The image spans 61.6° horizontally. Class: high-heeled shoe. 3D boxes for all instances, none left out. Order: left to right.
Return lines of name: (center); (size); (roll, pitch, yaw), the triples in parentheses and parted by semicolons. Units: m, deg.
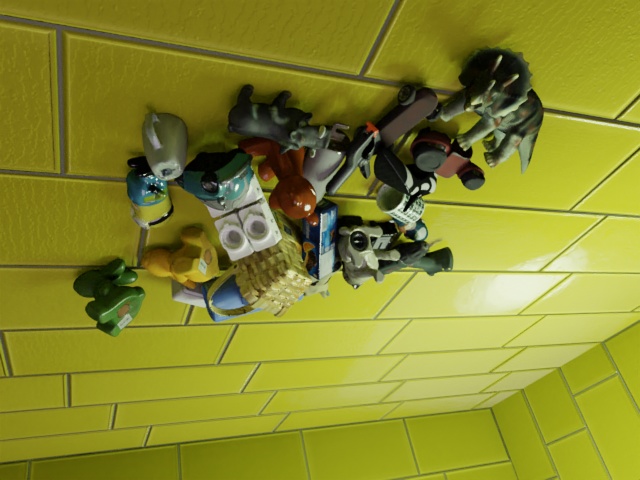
high-heeled shoe: (0.197, -0.160, 1.149); (0.145, 0.086, 0.248); (-55, 148, -13)

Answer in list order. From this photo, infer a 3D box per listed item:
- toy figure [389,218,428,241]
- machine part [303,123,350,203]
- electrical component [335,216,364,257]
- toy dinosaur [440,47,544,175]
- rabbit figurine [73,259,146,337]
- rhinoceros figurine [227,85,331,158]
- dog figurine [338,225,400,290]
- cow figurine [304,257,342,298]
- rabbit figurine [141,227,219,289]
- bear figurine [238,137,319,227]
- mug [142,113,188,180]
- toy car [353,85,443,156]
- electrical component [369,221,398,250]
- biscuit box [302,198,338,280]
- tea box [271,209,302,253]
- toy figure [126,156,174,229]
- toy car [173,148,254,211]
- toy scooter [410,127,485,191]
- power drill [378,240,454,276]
toy figure: (0.236, -0.041, 1.398); (0.058, 0.064, 0.154); (10, 166, 36)
machine part: (-0.003, -0.152, 1.118); (0.079, 0.079, 0.243); (2, 145, -23)
electrical component: (0.058, -0.008, 1.381); (0.134, 0.058, 0.115); (2, 146, -24)
toy dinosaur: (0.378, -0.253, 1.081); (0.404, 0.131, 0.192); (12, 140, -44)
rabbit figurine: (-0.518, 0.119, 1.293); (0.159, 0.170, 0.121); (-51, 156, -20)
rhinoceros figurine: (-0.072, -0.210, 0.974); (0.190, 0.112, 0.073); (10, 139, -20)
dog figurine: (0.080, 0.042, 1.343); (0.121, 0.172, 0.190); (-40, -172, -28)
cow figurine: (-0.003, 0.093, 1.493); (0.127, 0.085, 0.195); (14, 138, -26)
rabbit figurine: (-0.339, 0.048, 1.296); (0.173, 0.122, 0.162); (-5, 159, 12)
bear figurine: (-0.074, -0.112, 1.034); (0.132, 0.196, 0.120); (-19, 149, 18)
mug: (-0.279, -0.169, 0.962); (0.081, 0.107, 0.109); (-14, 150, -2)
toy car: (0.150, -0.233, 1.068); (0.089, 0.053, 0.202); (16, 147, -32)
electrical component: (0.152, -0.001, 1.436); (0.075, 0.048, 0.119); (0, 143, -20)
biscuit box: (-0.003, -0.004, 1.288); (0.059, 0.063, 0.202); (-30, 136, -38)
tea box: (-0.120, -0.014, 1.294); (0.098, 0.068, 0.169); (-26, 145, 17)
toy figure: (-0.342, -0.090, 1.085); (0.089, 0.082, 0.180); (-1, 143, -15)
toy car: (-0.190, -0.104, 1.002); (0.162, 0.109, 0.102); (2, 129, 36)
toy scooter: (0.271, -0.188, 1.140); (0.184, 0.135, 0.075); (23, 139, -18)
power drill: (0.276, 0.053, 1.494); (0.207, 0.086, 0.232); (-1, 165, -37)
